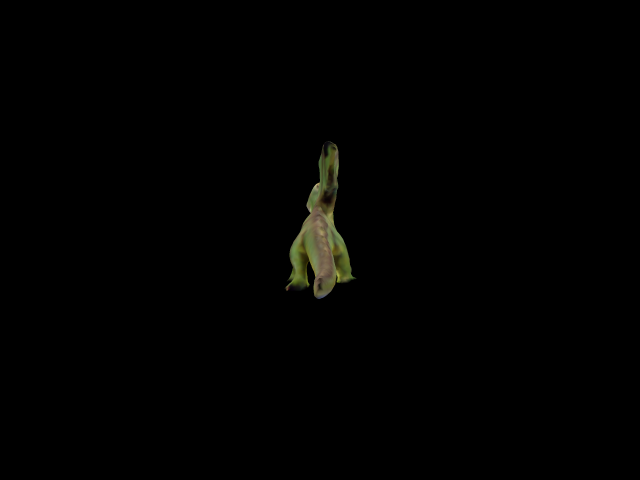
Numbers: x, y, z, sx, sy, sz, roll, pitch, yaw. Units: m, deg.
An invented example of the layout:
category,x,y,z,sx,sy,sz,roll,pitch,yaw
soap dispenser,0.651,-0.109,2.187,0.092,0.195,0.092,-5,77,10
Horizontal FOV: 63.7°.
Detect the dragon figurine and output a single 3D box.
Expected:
category,x,y,z,sx,sy,sz,roll,pitch,yaw
dragon figurine,0.003,-0.043,0.850,0.122,0.243,0.410,0,0,-4
